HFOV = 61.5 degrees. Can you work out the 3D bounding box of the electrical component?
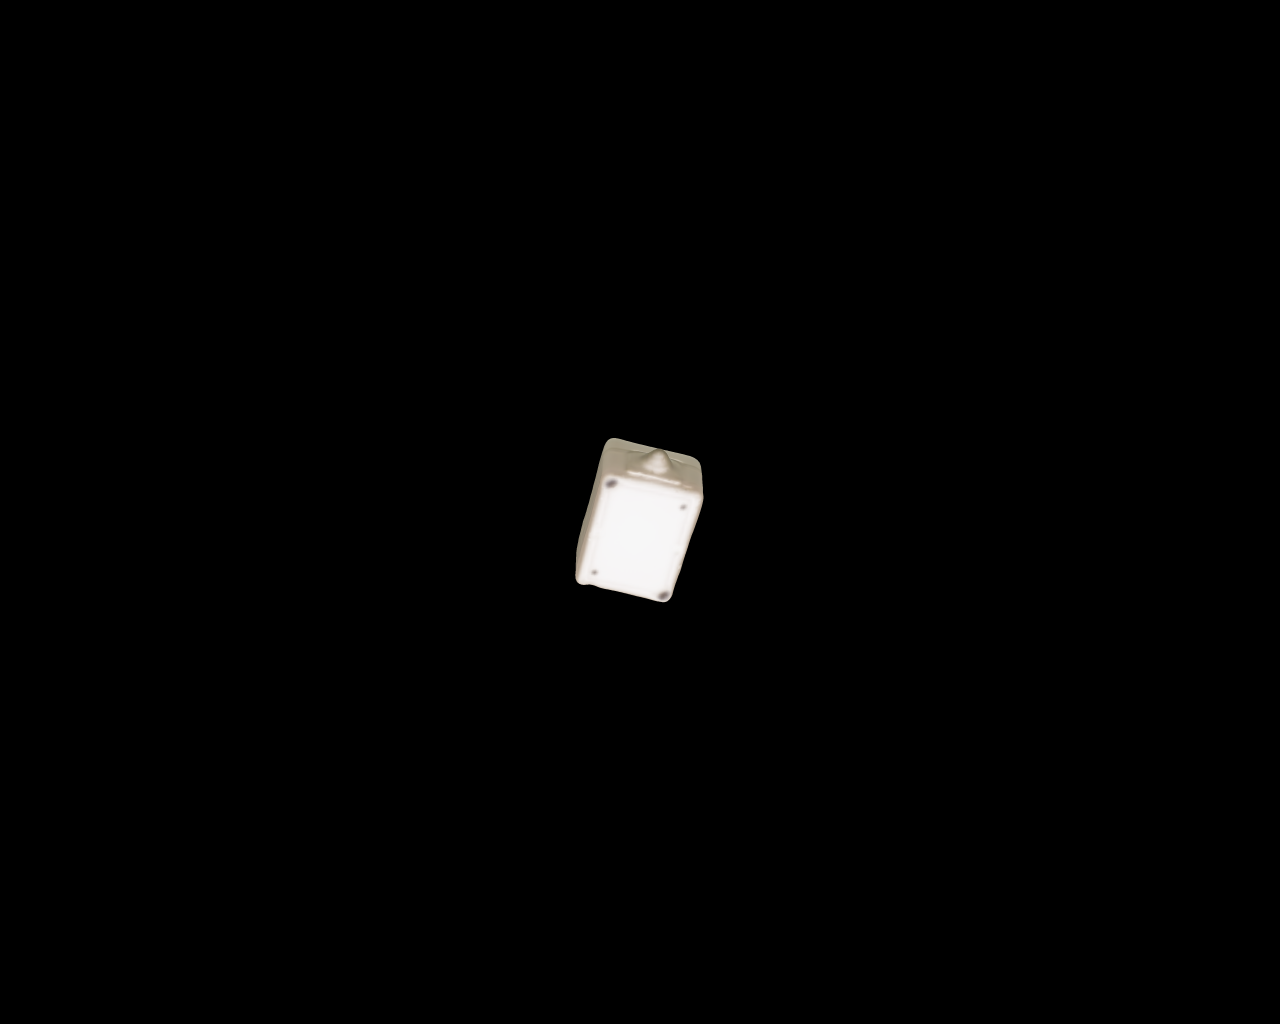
[{"bbox_3d":[0.001,-0.003,0.650,0.062,0.096,0.061,13,28,-7],"label":"electrical component"}]
